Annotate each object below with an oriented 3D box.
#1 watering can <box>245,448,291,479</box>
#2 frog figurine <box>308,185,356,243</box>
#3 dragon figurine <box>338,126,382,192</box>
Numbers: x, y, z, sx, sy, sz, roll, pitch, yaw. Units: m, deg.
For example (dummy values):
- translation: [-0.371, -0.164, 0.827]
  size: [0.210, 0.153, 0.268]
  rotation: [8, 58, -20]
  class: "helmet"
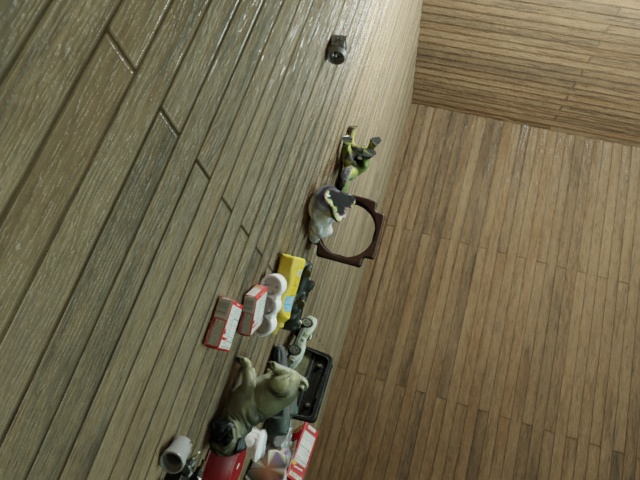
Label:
- translation: [-0.175, 0.750, 1.481]
  size: [0.355, 0.104, 0.219]
  rotation: [-55, 157, -40]
  class: "watering can"
- translation: [0.004, -0.072, 1.425]
  size: [0.157, 0.122, 0.141]
  rotation: [-37, -150, 42]
  class: "frog figurine"
- translation: [0.100, -0.216, 1.673]
  size: [0.420, 0.122, 0.237]
  rotation: [-63, 171, -47]
  class: "dragon figurine"
